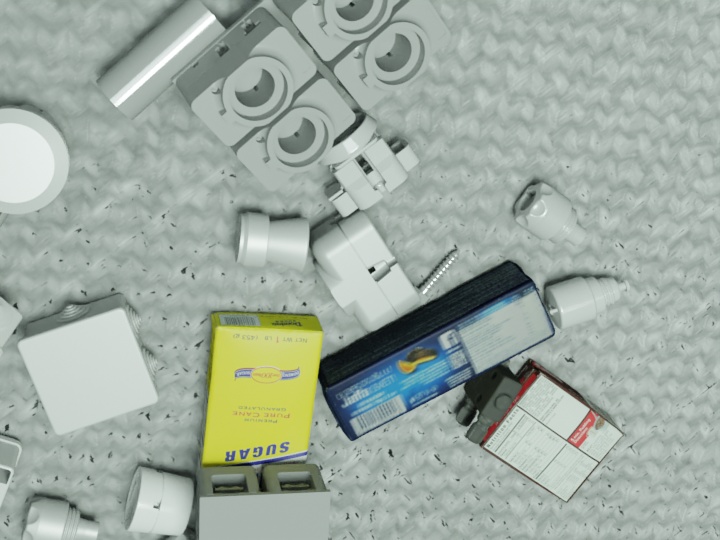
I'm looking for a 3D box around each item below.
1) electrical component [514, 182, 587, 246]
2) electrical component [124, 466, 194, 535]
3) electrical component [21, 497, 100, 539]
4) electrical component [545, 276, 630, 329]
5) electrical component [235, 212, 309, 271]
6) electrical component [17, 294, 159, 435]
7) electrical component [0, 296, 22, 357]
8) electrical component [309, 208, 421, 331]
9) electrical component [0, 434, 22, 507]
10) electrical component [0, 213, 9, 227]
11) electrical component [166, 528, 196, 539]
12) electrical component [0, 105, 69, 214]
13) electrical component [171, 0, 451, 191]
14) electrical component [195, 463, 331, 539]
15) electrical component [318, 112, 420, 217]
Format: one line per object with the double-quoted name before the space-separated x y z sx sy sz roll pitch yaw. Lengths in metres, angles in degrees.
"electrical component" 0.167 -0.044 0.924 0.062 0.043 0.043 33 99 -19
"electrical component" -0.173 0.201 0.930 0.047 0.055 0.055 14 104 -19
"electrical component" -0.257 0.220 0.926 0.062 0.043 0.043 14 104 -16
"electrical component" 0.201 0.025 0.954 0.078 0.040 0.040 -17 110 -6
"electrical component" -0.072 -0.024 0.882 0.055 0.045 0.045 5 106 -12
"electrical component" -0.221 0.075 0.882 0.100 0.048 0.099 -18 110 -5
"electrical component" -0.324 0.040 0.833 0.100 0.048 0.099 -30 115 33
"electrical component" 0.000 0.000 0.899 0.059 0.053 0.095 -33 111 1
"electrical component" -0.351 0.182 0.887 0.109 0.056 0.108 21 103 -16
"electrical component" -0.301 -0.035 0.837 0.040 0.040 0.046 35 92 -19
"electrical component" -0.167 0.263 0.957 0.062 0.043 0.043 -40 110 4
"electrical component" -0.263 -0.087 0.821 0.080 0.051 0.080 -3 108 -10
"electrical component" -0.034 -0.160 0.821 0.186 0.060 0.105 -41 129 3
"electrical component" -0.086 0.260 0.914 0.105 0.060 0.186 0 106 -12
"electrical component" -0.001 -0.090 0.869 0.078 0.058 0.057 -36 114 2
